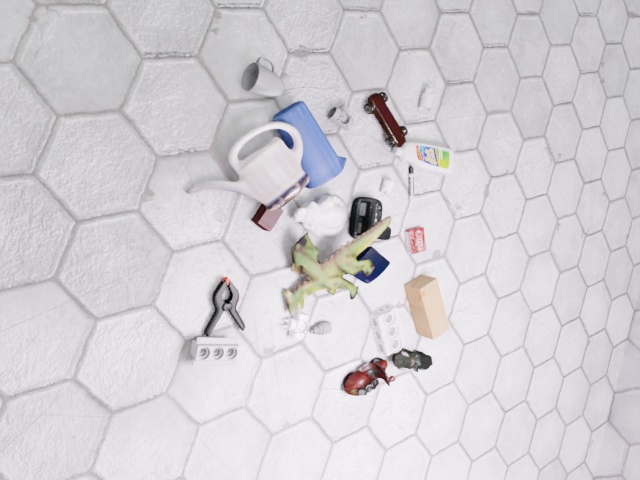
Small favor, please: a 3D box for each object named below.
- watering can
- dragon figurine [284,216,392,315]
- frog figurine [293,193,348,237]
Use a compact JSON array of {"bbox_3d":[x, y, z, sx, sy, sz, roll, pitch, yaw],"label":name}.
[{"bbox_3d":[-0.178,-0.174,1.438,0.349,0.104,0.223,-39,102,-6],"label":"watering can"},{"bbox_3d":[0.027,0.059,1.570,0.241,0.124,0.408,25,100,-30],"label":"dragon figurine"},{"bbox_3d":[0.005,-0.079,1.579,0.159,0.124,0.136,13,108,-44],"label":"frog figurine"}]
